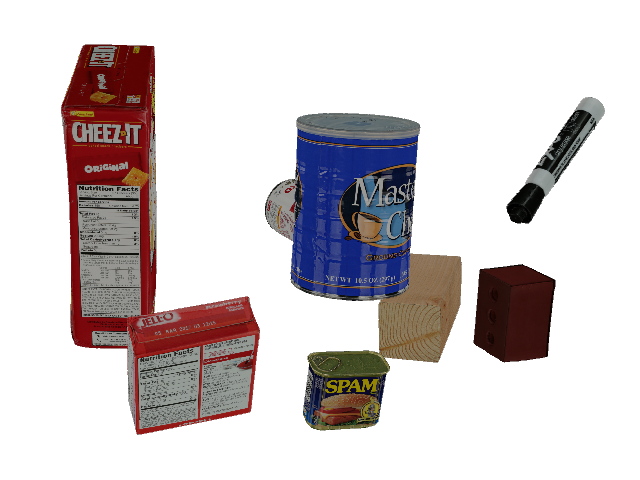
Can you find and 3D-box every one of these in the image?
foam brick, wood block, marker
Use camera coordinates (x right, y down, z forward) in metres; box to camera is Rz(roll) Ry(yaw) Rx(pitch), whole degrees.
[{"bbox_3d":[0.180,0.067,0.994,0.051,0.078,0.053,-7,19,-26],"label":"foam brick"},{"bbox_3d":[0.153,0.097,1.611,0.091,0.090,0.205,4,20,15],"label":"wood block"},{"bbox_3d":[0.162,-0.055,0.734,0.020,0.020,0.121,0,43,49],"label":"marker"}]

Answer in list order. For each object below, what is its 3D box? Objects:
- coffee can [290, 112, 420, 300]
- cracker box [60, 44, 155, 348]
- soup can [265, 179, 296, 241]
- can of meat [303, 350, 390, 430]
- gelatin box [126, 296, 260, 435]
[{"bbox_3d":[0.028,-0.031,0.899,0.103,0.140,0.103,2,14,-1],"label":"coffee can"},{"bbox_3d":[-0.176,-0.040,0.903,0.072,0.214,0.164,0,27,-7],"label":"cracker box"},{"bbox_3d":[-0.009,-0.024,1.201,0.068,0.068,0.102,0,18,-34],"label":"soup can"},{"bbox_3d":[0.031,0.190,1.353,0.102,0.084,0.057,0,23,-17],"label":"can of meat"},{"bbox_3d":[-0.077,0.075,0.634,0.073,0.030,0.089,-10,-40,-16],"label":"gelatin box"}]
